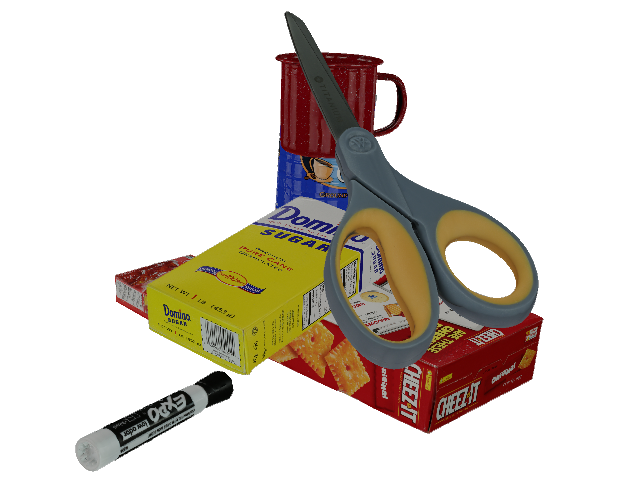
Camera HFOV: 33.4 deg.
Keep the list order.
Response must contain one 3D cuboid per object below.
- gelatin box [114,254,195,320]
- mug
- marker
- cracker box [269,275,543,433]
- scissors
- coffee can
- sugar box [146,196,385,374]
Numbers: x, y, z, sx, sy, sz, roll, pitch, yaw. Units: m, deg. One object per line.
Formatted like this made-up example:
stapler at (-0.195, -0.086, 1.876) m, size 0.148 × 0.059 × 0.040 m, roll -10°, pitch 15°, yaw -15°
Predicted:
gelatin box at (-0.130, 0.044, 0.971) m, size 0.089 × 0.030 × 0.073 m, roll -16°, pitch 26°, yaw -39°
mug at (0.018, -0.118, 0.930) m, size 0.117 × 0.081 × 0.093 m, roll -1°, pitch 16°, yaw -13°
marker at (-0.090, 0.100, 0.607) m, size 0.020 × 0.020 × 0.120 m, roll 0°, pitch 12°, yaw 33°
cracker box at (0.066, 0.087, 0.974) m, size 0.214 × 0.072 × 0.163 m, roll 21°, pitch 25°, yaw 39°
scissors at (0.036, -0.032, 0.466) m, size 0.096 × 0.202 × 0.016 m, roll 3°, pitch -40°, yaw -9°
coffee can at (0.005, -0.091, 1.152) m, size 0.103 × 0.140 × 0.103 m, roll 4°, pitch 12°, yaw -1°
sugar box at (-0.033, 0.026, 0.785) m, size 0.093 × 0.048 × 0.175 m, roll 22°, pitch 39°, yaw 30°
